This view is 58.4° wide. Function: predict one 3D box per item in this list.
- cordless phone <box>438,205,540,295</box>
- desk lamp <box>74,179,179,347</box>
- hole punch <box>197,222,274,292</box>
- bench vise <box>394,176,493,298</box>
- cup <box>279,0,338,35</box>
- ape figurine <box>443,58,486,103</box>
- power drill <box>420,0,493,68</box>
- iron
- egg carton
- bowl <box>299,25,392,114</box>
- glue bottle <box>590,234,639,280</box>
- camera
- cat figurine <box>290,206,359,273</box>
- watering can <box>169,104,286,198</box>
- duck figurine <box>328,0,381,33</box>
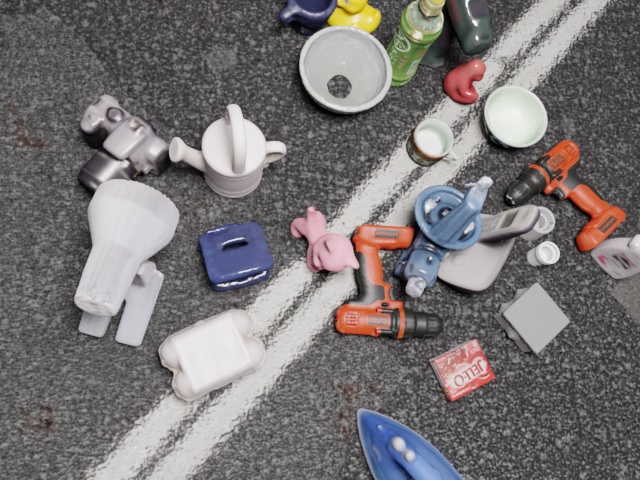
[{"bbox_3d":[0.279,0.012,0.940,0.094,0.185,0.148,30,74,-2],"label":"cordless phone"},{"bbox_3d":[-0.280,0.039,0.817,0.118,0.213,0.203,15,75,-6],"label":"desk lamp"},{"bbox_3d":[-0.136,0.022,0.911,0.109,0.091,0.101,-15,80,-13],"label":"hole punch"},{"bbox_3d":[0.208,-0.007,0.913,0.121,0.219,0.207,11,75,-7],"label":"bench vise"},{"bbox_3d":[-0.029,-0.407,1.030,0.118,0.095,0.091,-41,86,-16],"label":"cup"},{"bbox_3d":[0.276,-0.302,1.062,0.076,0.092,0.078,20,74,-5],"label":"ape figurine"},{"bbox_3d":[0.221,-0.415,1.018,0.076,0.208,0.229,-20,81,-14],"label":"power drill"},{"bbox_3d":[0.153,0.360,0.857,0.119,0.141,0.258,-40,86,-16],"label":"iron"},{"bbox_3d":[-0.164,0.174,0.881,0.150,0.069,0.107,-25,82,-15],"label":"egg carton"},{"bbox_3d":[0.040,-0.292,1.026,0.167,0.074,0.167,2,76,-10],"label":"bowl"},{"bbox_3d":[0.551,0.022,0.993,0.078,0.173,0.037,43,74,2],"label":"glue bottle"},{"bbox_3d":[-0.330,-0.140,0.909,0.143,0.100,0.137,38,73,0],"label":"camera"},{"bbox_3d":[0.009,0.003,0.928,0.067,0.117,0.128,-26,82,-15],"label":"cat figurine"},{"bbox_3d":[-0.141,-0.138,0.894,0.173,0.194,0.101,-28,83,-15],"label":"watering can"},{"bbox_3d":[0.066,-0.431,1.058,0.104,0.086,0.077,13,75,-7],"label":"duck figurine"}]
